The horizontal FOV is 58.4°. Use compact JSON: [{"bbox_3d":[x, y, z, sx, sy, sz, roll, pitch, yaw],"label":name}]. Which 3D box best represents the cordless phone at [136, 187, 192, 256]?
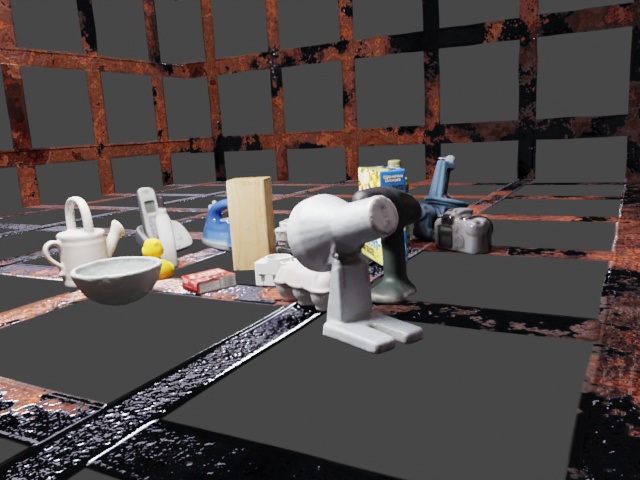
[{"bbox_3d":[-0.422,-0.053,1.531,0.093,0.185,0.148,3,13,31],"label":"cordless phone"}]

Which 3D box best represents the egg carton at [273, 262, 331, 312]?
[{"bbox_3d":[-0.006,0.078,1.038,0.107,0.069,0.149,-13,15,-42],"label":"egg carton"}]

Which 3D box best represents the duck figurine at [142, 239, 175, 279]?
[{"bbox_3d":[-0.373,0.040,1.297,0.078,0.086,0.104,-12,14,-39],"label":"duck figurine"}]

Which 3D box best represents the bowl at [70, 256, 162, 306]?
[{"bbox_3d":[-0.387,0.083,1.105,0.167,0.075,0.167,-3,11,1],"label":"bowl"}]

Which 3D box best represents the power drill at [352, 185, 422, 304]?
[{"bbox_3d":[0.123,0.003,1.025,0.075,0.208,0.230,3,12,28],"label":"power drill"}]

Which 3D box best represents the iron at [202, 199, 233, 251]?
[{"bbox_3d":[-0.260,-0.053,1.601,0.257,0.141,0.119,7,15,43],"label":"iron"}]

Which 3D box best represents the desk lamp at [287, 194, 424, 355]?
[{"bbox_3d":[0.051,0.037,0.855,0.118,0.213,0.202,-12,14,-38],"label":"desk lamp"}]

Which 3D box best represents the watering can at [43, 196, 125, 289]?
[{"bbox_3d":[-0.519,-0.001,1.264,0.100,0.194,0.173,1,12,22],"label":"watering can"}]

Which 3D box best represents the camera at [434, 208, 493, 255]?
[{"bbox_3d":[0.372,-0.030,1.408,0.137,0.101,0.142,-10,13,-32],"label":"camera"}]

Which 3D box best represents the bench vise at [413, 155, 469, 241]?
[{"bbox_3d":[0.327,-0.114,1.545,0.121,0.220,0.208,4,13,33],"label":"bench vise"}]

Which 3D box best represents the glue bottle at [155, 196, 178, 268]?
[{"bbox_3d":[-0.374,-0.019,1.376,0.037,0.173,0.078,-9,13,-28],"label":"glue bottle"}]
